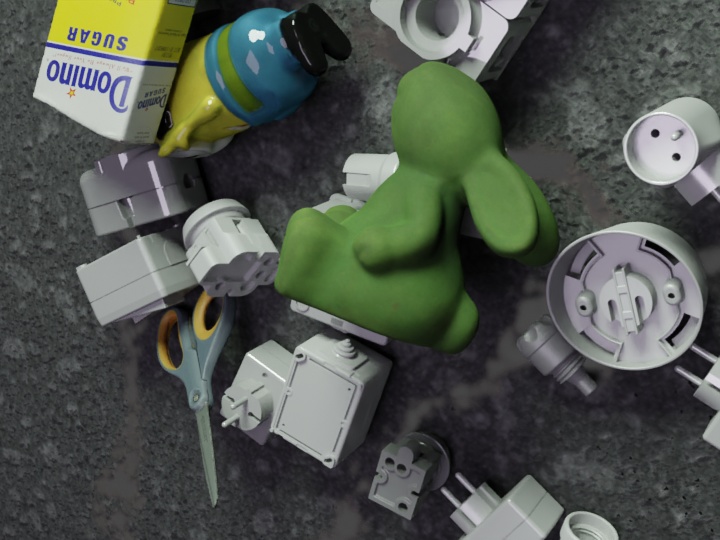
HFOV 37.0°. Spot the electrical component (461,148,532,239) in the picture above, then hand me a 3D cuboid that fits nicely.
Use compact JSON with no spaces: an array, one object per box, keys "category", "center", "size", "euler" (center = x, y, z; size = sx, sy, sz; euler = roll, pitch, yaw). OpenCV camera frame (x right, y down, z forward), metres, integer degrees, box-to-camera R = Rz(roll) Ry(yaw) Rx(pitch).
[{"category":"electrical component","center":[0.081,-0.066,0.741],"size":[0.066,0.047,0.076],"euler":[14,111,26]}]

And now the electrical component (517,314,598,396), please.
[{"category":"electrical component","center":[0.141,0.062,0.751],"size":[0.061,0.035,0.035],"euler":[46,120,7]}]

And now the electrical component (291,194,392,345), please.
[{"category":"electrical component","center":[0.000,0.000,0.802],"size":[0.100,0.048,0.099],"euler":[20,113,22]}]

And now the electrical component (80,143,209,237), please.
[{"category":"electrical component","center":[-0.177,-0.068,0.875],"size":[0.095,0.054,0.059],"euler":[-12,98,31]}]

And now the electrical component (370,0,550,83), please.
[{"category":"electrical component","center":[0.084,-0.206,0.691],"size":[0.089,0.062,0.150],"euler":[40,119,13]}]

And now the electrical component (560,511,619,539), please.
[{"category":"electrical component","center":[0.161,0.205,0.778],"size":[0.040,0.040,0.046],"euler":[26,120,20]}]

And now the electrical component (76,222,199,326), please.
[{"category":"electrical component","center":[-0.184,0.009,0.894],"size":[0.096,0.062,0.061],"euler":[-23,91,32]}]

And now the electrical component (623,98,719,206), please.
[{"category":"electrical component","center":[0.204,-0.066,0.657],"size":[0.079,0.077,0.043],"euler":[50,121,7]}]

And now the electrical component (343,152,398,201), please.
[{"category":"electrical component","center":[0.016,-0.066,0.781],"size":[0.046,0.040,0.040],"euler":[8,107,32]}]

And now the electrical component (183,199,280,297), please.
[{"category":"electrical component","center":[-0.104,-0.018,0.841],"size":[0.058,0.078,0.057],"euler":[-49,60,30]}]

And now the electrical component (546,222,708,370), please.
[{"category":"electrical component","center":[0.176,0.016,0.702],"size":[0.099,0.064,0.099],"euler":[8,107,26]}]

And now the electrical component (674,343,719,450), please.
[{"category":"electrical component","center":[0.242,0.076,0.693],"size":[0.077,0.047,0.065],"euler":[34,117,16]}]

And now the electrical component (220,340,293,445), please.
[{"category":"electrical component","center":[-0.085,0.104,0.859],"size":[0.047,0.077,0.065],"euler":[34,117,16]}]

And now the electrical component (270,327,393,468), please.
[{"category":"electrical component","center":[-0.018,0.090,0.828],"size":[0.062,0.061,0.096],"euler":[28,117,19]}]

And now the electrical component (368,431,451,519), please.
[{"category":"electrical component","center":[0.040,0.152,0.818],"size":[0.048,0.055,0.066],"euler":[24,114,21]}]

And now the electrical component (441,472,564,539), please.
[{"category":"electrical component","center":[0.093,0.185,0.803],"size":[0.075,0.047,0.083],"euler":[45,120,11]}]
